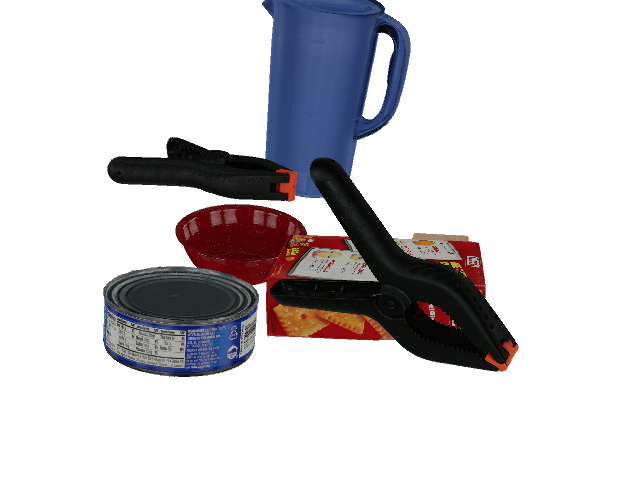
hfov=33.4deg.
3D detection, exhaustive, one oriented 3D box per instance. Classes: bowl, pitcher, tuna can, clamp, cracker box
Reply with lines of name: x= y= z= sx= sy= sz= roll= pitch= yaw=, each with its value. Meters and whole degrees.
bowl: x=-0.099 y=0.011 z=1.317 sx=0.162 sy=0.055 sz=0.162 roll=3 pitch=26 yaw=-2
pitcher: x=0.007 y=-0.177 z=1.299 sx=0.144 sy=0.243 sz=0.149 roll=-5 pitch=28 yaw=-25
tuna can: x=-0.078 y=0.044 z=0.594 sx=0.086 sy=0.034 sz=0.086 roll=4 pitch=17 yaw=-2
clamp: x=0.059 y=0.032 z=0.831 sx=0.210 sy=0.165 sz=0.036 roll=26 pitch=47 yaw=15
cracker box: x=0.060 y=0.050 z=1.113 sx=0.214 sy=0.072 sz=0.164 roll=3 pitch=16 yaw=6
clamp: x=-0.108 y=-0.063 z=0.990 sx=0.172 sy=0.039 sz=0.120 roll=12 pitch=26 yaw=29

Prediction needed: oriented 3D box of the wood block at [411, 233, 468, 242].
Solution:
wood block: x=0.169 y=0.067 z=1.629 sx=0.091 sy=0.090 sz=0.206 roll=4 pitch=22 yaw=13
